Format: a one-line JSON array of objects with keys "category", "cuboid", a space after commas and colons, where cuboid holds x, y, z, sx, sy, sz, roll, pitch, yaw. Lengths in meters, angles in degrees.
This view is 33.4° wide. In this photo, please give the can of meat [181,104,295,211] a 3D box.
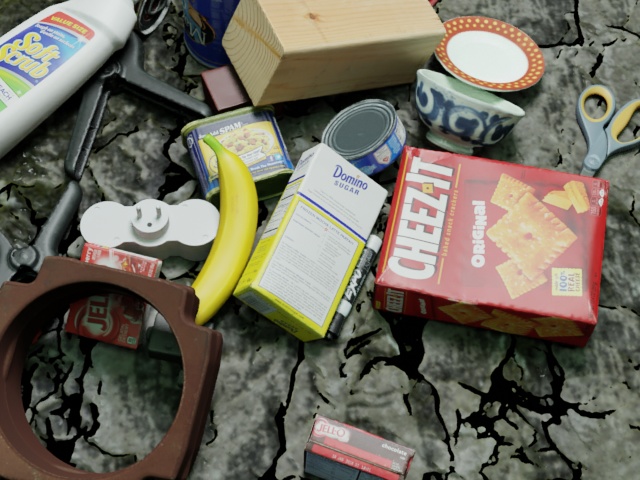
[{"category": "can of meat", "cuboid": [-0.083, -0.084, 1.106, 0.102, 0.057, 0.084, -16, 68, -11]}]

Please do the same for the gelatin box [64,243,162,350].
[{"category": "gelatin box", "cuboid": [-0.199, 0.054, 1.025, 0.073, 0.030, 0.089, 14, 92, 2]}]

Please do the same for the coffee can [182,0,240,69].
[{"category": "coffee can", "cuboid": [-0.098, -0.262, 1.145, 0.102, 0.140, 0.103, 1, 64, -3]}]

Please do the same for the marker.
[{"category": "marker", "cuboid": [0.031, 0.048, 1.068, 0.020, 0.020, 0.121, 23, 65, 7]}]

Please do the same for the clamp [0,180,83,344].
[{"category": "clamp", "cuboid": [-0.281, 0.015, 1.054, 0.120, 0.039, 0.171, -17, 71, -6]}]

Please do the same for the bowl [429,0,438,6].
[{"category": "bowl", "cuboid": [0.072, -0.332, 1.238, 0.162, 0.055, 0.162, 1, 63, -3]}]

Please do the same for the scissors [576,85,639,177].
[{"category": "scissors", "cuboid": [0.285, -0.099, 1.159, 0.201, 0.016, 0.096, -39, 70, -19]}]

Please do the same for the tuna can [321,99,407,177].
[{"category": "tuna can", "cuboid": [0.046, -0.105, 1.114, 0.086, 0.033, 0.086, -19, 43, 18]}]

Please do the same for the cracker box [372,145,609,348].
[{"category": "cracker box", "cuboid": [0.172, 0.003, 1.063, 0.214, 0.072, 0.164, 11, 63, 7]}]

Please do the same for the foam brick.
[{"category": "foam brick", "cuboid": [-0.082, -0.156, 1.144, 0.078, 0.051, 0.053, -18, 67, -12]}]

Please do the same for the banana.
[{"category": "banana", "cuboid": [-0.098, 0.000, 1.036, 0.069, 0.037, 0.198, 11, 80, -15]}]

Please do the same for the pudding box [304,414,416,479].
[{"category": "pudding box", "cuboid": [0.032, 0.195, 0.943, 0.090, 0.113, 0.039, 21, 68, 6]}]

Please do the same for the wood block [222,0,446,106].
[{"category": "wood block", "cuboid": [0.016, -0.214, 1.121, 0.205, 0.090, 0.091, -13, 65, -32]}]

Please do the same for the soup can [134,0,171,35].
[{"category": "soup can", "cuboid": [-0.224, -0.281, 1.186, 0.102, 0.068, 0.068, 29, 65, 10]}]

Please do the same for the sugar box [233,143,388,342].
[{"category": "sugar box", "cuboid": [-0.007, 0.001, 1.057, 0.093, 0.048, 0.176, 36, 60, -20]}]

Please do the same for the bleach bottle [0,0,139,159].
[{"category": "bleach bottle", "cuboid": [-0.288, -0.193, 1.113, 0.250, 0.068, 0.103, -44, 75, -9]}]

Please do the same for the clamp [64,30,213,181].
[{"category": "clamp", "cuboid": [-0.232, -0.167, 1.147, 0.164, 0.036, 0.210, -30, 67, -12]}]
